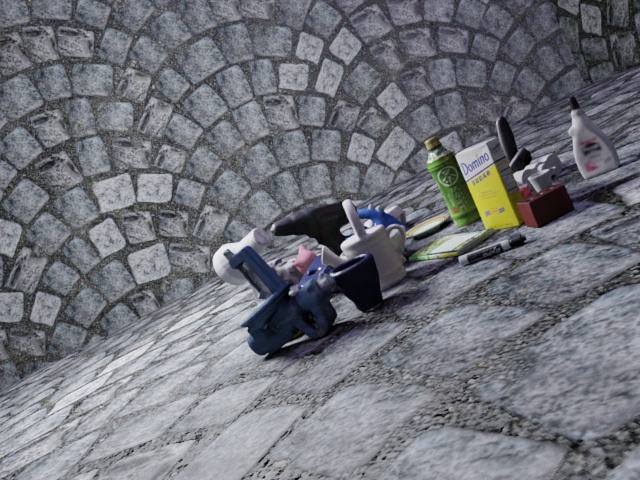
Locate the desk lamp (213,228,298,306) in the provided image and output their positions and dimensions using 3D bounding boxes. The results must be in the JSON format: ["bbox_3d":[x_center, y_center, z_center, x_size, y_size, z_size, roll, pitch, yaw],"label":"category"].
[{"bbox_3d":[-0.171,0.083,1.577,0.202,0.213,0.118,-23,8,34],"label":"desk lamp"}]

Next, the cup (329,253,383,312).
[{"bbox_3d":[0.069,0.086,1.082,0.092,0.095,0.117,-31,7,-32],"label":"cup"}]

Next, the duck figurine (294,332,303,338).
[{"bbox_3d":[-0.070,0.153,1.159,0.104,0.086,0.077,-26,6,12],"label":"duck figurine"}]

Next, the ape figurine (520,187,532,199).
[{"bbox_3d":[0.408,-0.103,1.234,0.076,0.092,0.077,-28,6,-14],"label":"ape figurine"}]

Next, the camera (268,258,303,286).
[{"bbox_3d":[-0.099,0.095,1.701,0.143,0.101,0.137,-24,7,25],"label":"camera"}]

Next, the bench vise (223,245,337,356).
[{"bbox_3d":[-0.077,0.090,1.077,0.207,0.220,0.121,-27,6,4],"label":"bench vise"}]

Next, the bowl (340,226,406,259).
[{"bbox_3d":[0.135,0.033,1.341,0.167,0.075,0.167,-27,6,3],"label":"bowl"}]

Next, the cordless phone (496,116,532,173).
[{"bbox_3d":[0.488,-0.226,1.489,0.094,0.185,0.148,-23,7,29],"label":"cordless phone"}]

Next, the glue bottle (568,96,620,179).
[{"bbox_3d":[0.554,-0.218,1.191,0.078,0.173,0.037,-23,7,28],"label":"glue bottle"}]

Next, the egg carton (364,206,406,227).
[{"bbox_3d":[0.205,-0.051,1.782,0.107,0.069,0.151,-23,7,33],"label":"egg carton"}]

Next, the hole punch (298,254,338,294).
[{"bbox_3d":[-0.002,0.091,1.364,0.101,0.091,0.108,-30,7,-28],"label":"hole punch"}]

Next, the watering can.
[{"bbox_3d":[0.087,0.010,1.177,0.173,0.194,0.100,-29,7,-17],"label":"watering can"}]

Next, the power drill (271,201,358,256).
[{"bbox_3d":[0.013,0.005,1.464,0.230,0.208,0.075,-29,7,-22],"label":"power drill"}]

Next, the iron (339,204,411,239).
[{"bbox_3d":[0.117,-0.027,1.610,0.258,0.141,0.119,-25,7,18],"label":"iron"}]

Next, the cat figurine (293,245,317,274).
[{"bbox_3d":[-0.011,0.060,1.538,0.128,0.118,0.067,-29,7,-18],"label":"cat figurine"}]
